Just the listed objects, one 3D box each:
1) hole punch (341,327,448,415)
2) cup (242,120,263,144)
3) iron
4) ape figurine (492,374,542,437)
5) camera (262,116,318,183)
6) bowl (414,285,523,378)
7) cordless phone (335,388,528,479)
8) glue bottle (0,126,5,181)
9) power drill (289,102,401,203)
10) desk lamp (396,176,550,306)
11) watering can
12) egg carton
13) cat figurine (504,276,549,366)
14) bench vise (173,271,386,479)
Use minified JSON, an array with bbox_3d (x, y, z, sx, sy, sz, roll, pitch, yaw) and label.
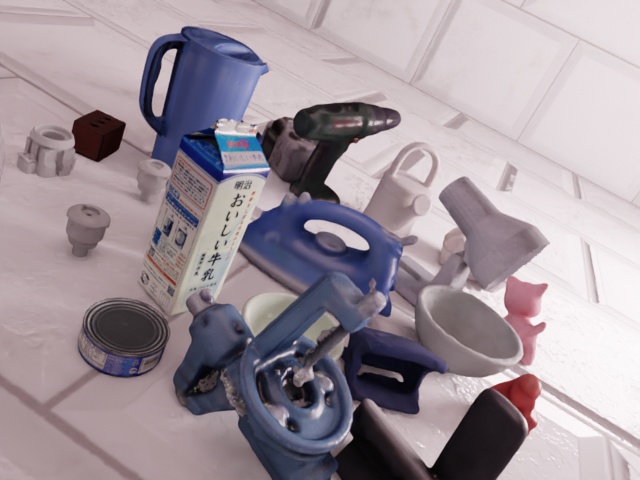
[{"bbox_3d":[0.086,0.142,0.700,0.109,0.091,0.101,18,27,-16],"label":"hole punch"},{"bbox_3d":[-0.160,-0.165,1.035,0.092,0.095,0.117,18,27,-16],"label":"cup"},{"bbox_3d":[0.008,0.003,0.827,0.258,0.141,0.119,26,26,-1],"label":"iron"},{"bbox_3d":[0.245,0.207,0.728,0.077,0.092,0.076,35,27,17],"label":"ape figurine"},{"bbox_3d":[-0.037,-0.191,1.188,0.137,0.101,0.142,4,34,-38],"label":"camera"},{"bbox_3d":[0.200,0.142,0.824,0.168,0.074,0.167,21,26,-11],"label":"bowl"},{"bbox_3d":[0.104,0.185,0.532,0.094,0.185,0.147,-4,39,-46],"label":"cordless phone"},{"bbox_3d":[-0.402,-0.134,0.667,0.037,0.173,0.078,34,27,15],"label":"glue bottle"},{"bbox_3d":[0.033,-0.171,1.094,0.230,0.208,0.075,0,36,-42],"label":"power drill"},{"bbox_3d":[0.224,0.021,0.910,0.202,0.213,0.118,41,29,27],"label":"desk lamp"},{"bbox_3d":[0.164,-0.091,1.084,0.101,0.194,0.172,4,34,-38],"label":"watering can"},{"bbox_3d":[0.308,0.036,1.124,0.150,0.069,0.107,28,26,3],"label":"egg carton"},{"bbox_3d":[0.334,0.120,0.939,0.067,0.117,0.127,21,27,-12],"label":"cat figurine"},{"bbox_3d":[-0.044,0.101,0.510,0.207,0.219,0.122,30,26,7],"label":"bench vise"}]
